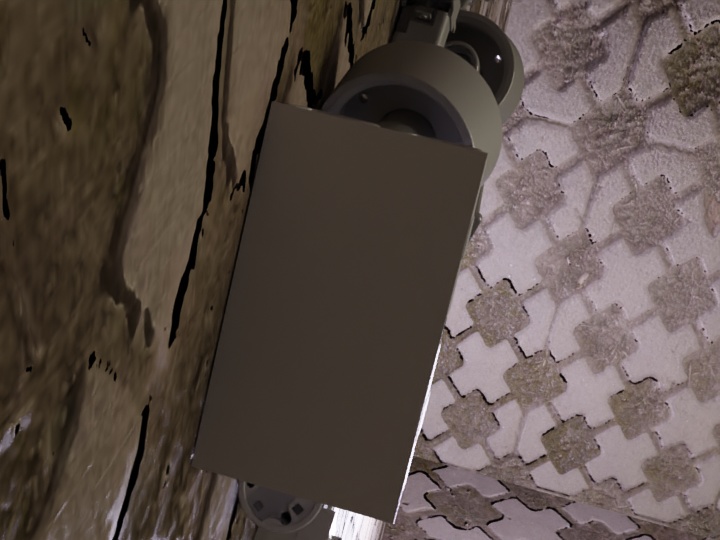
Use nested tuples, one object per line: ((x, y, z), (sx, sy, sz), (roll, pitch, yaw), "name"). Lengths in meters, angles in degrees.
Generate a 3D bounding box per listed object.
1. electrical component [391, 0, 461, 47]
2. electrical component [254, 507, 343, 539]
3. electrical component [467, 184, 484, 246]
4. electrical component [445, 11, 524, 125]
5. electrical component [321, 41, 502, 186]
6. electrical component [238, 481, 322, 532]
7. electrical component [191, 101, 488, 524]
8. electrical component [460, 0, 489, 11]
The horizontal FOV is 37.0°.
((0.052, -0.196, 0.854), (0.081, 0.042, 0.063), (48, 59, -81), "electrical component")
((-0.054, 0.253, 0.856), (0.150, 0.062, 0.089), (94, 12, -56), "electrical component")
((0.053, -0.049, 0.925), (0.099, 0.100, 0.048), (115, -8, -52), "electrical component")
((0.085, -0.170, 0.924), (0.060, 0.108, 0.108), (12, 93, -77), "electrical component")
((0.024, -0.074, 0.632), (0.060, 0.108, 0.108), (-53, 157, -56), "electrical component")
((-0.049, 0.139, 0.697), (0.047, 0.055, 0.055), (75, 30, -84), "electrical component")
((-0.008, 0.019, 0.548), (0.060, 0.105, 0.186), (-38, 142, -79), "electrical component")
((0.100, -0.278, 0.969), (0.063, 0.079, 0.121), (-54, -177, 25), "electrical component")
